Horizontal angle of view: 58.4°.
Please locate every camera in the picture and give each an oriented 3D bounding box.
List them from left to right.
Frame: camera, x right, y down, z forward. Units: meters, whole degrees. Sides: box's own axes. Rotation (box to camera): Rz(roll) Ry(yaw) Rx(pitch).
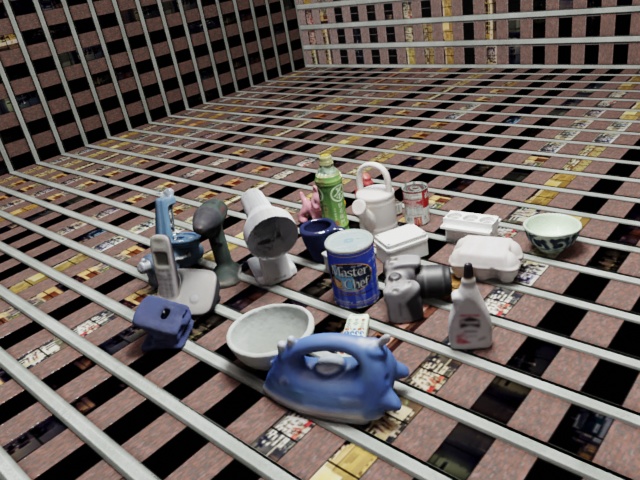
[{"bbox_3d":[0.199,0.087,1.167,0.136,0.101,0.143,-5,27,10],"label":"camera"}]

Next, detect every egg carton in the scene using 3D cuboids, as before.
[{"bbox_3d":[0.360,0.040,1.240,0.150,0.069,0.107,4,30,26],"label":"egg carton"}]

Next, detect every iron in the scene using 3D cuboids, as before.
[{"bbox_3d":[0.010,0.208,0.947,0.257,0.142,0.119,0,28,18],"label":"iron"}]

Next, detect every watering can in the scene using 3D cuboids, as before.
[{"bbox_3d":[0.140,-0.103,1.458,0.100,0.194,0.173,-4,27,12],"label":"watering can"}]

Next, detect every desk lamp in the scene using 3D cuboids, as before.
[{"bbox_3d":[-0.125,-0.003,1.329,0.118,0.214,0.202,-18,28,-15],"label":"desk lamp"}]

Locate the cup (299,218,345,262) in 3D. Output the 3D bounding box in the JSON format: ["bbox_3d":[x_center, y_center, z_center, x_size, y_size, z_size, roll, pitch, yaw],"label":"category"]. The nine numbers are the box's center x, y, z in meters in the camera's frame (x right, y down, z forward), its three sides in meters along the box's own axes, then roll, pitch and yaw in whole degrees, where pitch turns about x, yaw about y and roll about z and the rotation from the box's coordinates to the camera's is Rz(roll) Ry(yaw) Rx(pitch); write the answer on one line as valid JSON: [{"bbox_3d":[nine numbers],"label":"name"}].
[{"bbox_3d":[0.013,0.005,1.400,0.117,0.095,0.092,2,29,23],"label":"cup"}]

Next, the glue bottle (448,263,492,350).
[{"bbox_3d":[0.262,0.115,1.009,0.078,0.173,0.037,-5,27,9],"label":"glue bottle"}]

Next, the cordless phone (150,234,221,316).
[{"bbox_3d":[-0.304,0.075,1.268,0.147,0.185,0.094,-1,28,17],"label":"cordless phone"}]

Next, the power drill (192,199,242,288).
[{"bbox_3d":[-0.247,0.004,1.362,0.075,0.209,0.229,-10,27,0],"label":"power drill"}]

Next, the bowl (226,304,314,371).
[{"bbox_3d":[-0.088,0.195,1.082,0.167,0.075,0.167,-8,27,4],"label":"bowl"}]

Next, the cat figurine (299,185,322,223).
[{"bbox_3d":[-0.009,-0.104,1.596,0.127,0.118,0.067,15,36,40],"label":"cat figurine"}]

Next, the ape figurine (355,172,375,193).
[{"bbox_3d":[0.133,-0.151,1.670,0.078,0.092,0.076,-21,29,-22],"label":"ape figurine"}]

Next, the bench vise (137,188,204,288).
[{"bbox_3d":[-0.368,-0.003,1.405,0.121,0.220,0.207,-5,27,9],"label":"bench vise"}]

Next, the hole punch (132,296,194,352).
[{"bbox_3d":[-0.325,0.168,1.197,0.101,0.091,0.108,-7,27,7],"label":"hole punch"}]
